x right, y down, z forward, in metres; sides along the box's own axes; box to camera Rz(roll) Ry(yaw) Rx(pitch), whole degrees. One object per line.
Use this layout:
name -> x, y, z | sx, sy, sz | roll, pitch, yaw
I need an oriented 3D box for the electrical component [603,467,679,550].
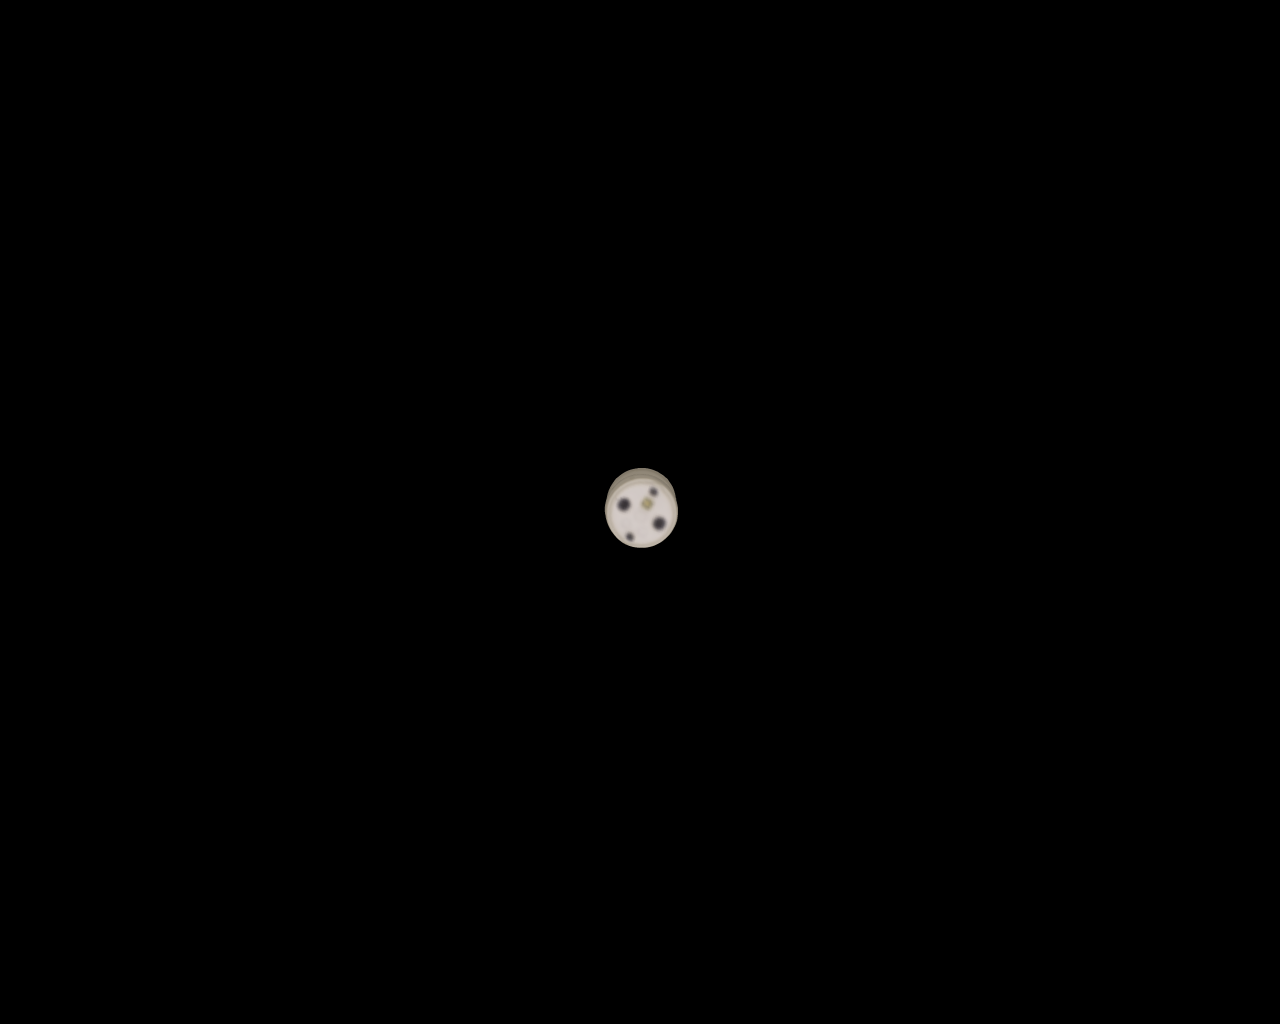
electrical component -> 0.001, -0.003, 0.650 | 0.045, 0.044, 0.055 | 0, 8, 0
